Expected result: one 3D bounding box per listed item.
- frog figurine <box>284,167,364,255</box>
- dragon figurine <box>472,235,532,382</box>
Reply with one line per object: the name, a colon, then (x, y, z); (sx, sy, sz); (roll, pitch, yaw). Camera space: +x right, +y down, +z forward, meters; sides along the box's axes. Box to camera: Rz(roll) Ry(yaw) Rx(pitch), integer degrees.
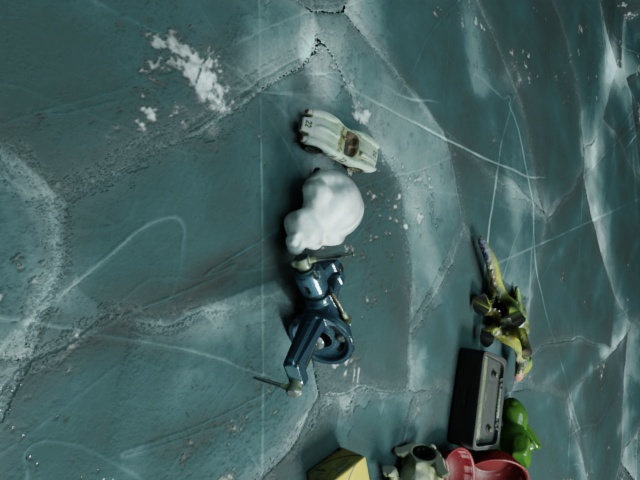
frog figurine: (0.003, -0.046, 0.910); (0.163, 0.123, 0.134); (-50, 141, -45)
dragon figurine: (0.508, 0.184, 1.398); (0.243, 0.121, 0.412); (-1, 81, -60)
